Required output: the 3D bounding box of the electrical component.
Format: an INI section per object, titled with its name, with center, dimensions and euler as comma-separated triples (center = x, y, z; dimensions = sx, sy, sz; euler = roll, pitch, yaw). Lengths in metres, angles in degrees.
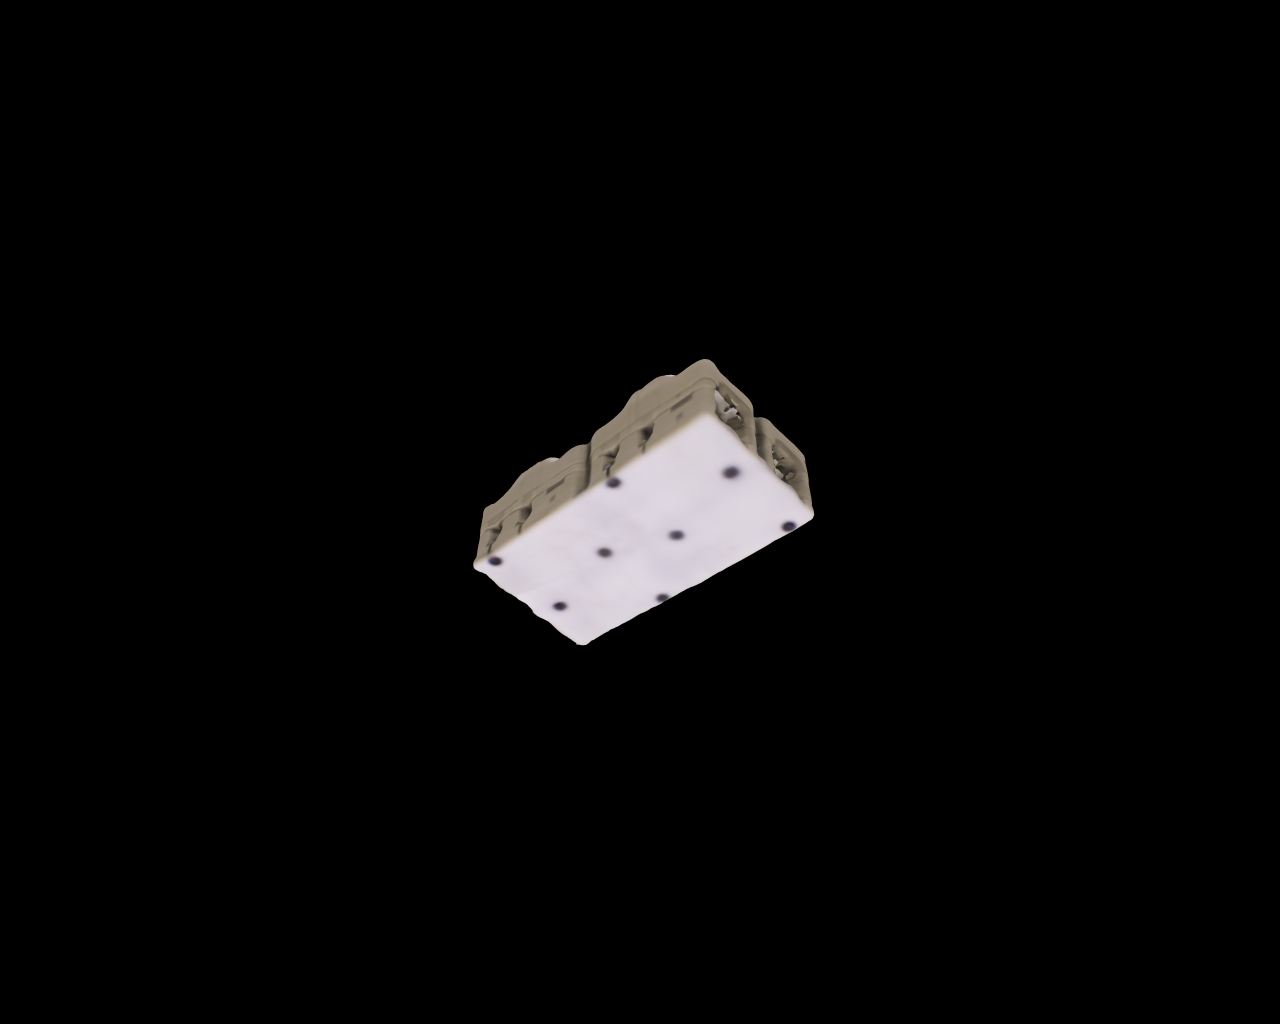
[electrical component]
center = 0.001, -0.003, 0.650
dimensions = 0.186, 0.060, 0.105
euler = -32, -54, 27
